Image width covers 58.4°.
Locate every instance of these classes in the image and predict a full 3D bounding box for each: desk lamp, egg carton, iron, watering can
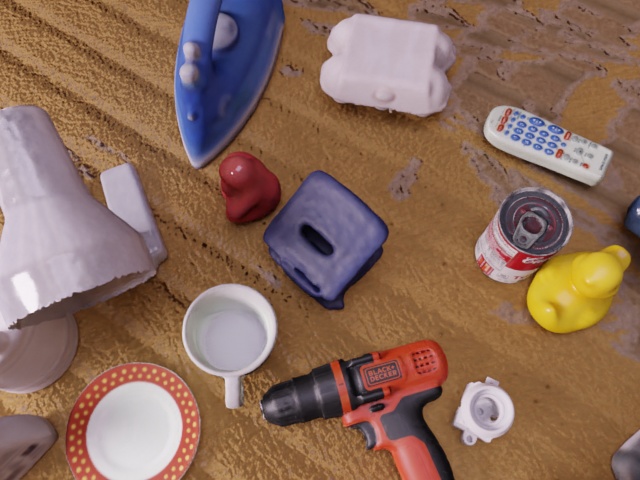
[{"bbox_3d":[-0.222,-0.012,0.522,0.118,0.213,0.203,-24,72,-7],"label":"desk lamp"},{"bbox_3d":[0.078,-0.198,0.658,0.150,0.069,0.107,9,71,5],"label":"egg carton"},{"bbox_3d":[-0.116,-0.223,0.633,0.118,0.141,0.258,9,71,5],"label":"iron"},{"bbox_3d":[-0.303,0.083,0.500,0.101,0.194,0.173,9,71,5],"label":"watering can"}]

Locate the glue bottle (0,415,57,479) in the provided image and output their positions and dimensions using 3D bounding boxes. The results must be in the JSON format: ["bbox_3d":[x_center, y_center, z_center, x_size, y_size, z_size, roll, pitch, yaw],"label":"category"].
[{"bbox_3d":[-0.291,0.179,0.477,0.037,0.173,0.078,41,76,14],"label":"glue bottle"}]

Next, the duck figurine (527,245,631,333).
[{"bbox_3d":[0.258,0.043,0.561,0.104,0.086,0.077,-35,73,-10],"label":"duck figurine"}]

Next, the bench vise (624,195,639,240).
[{"bbox_3d":[0.403,-0.001,0.502,0.207,0.220,0.121,31,74,12],"label":"bench vise"}]

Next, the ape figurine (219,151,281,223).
[{"bbox_3d":[-0.081,-0.061,0.601,0.076,0.092,0.078,16,72,7],"label":"ape figurine"}]

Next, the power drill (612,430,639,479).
[{"bbox_3d":[0.322,0.180,0.446,0.230,0.208,0.075,-37,73,-11],"label":"power drill"}]

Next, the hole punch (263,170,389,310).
[{"bbox_3d":[0.005,0.002,0.577,0.108,0.091,0.101,42,76,14],"label":"hole punch"}]
